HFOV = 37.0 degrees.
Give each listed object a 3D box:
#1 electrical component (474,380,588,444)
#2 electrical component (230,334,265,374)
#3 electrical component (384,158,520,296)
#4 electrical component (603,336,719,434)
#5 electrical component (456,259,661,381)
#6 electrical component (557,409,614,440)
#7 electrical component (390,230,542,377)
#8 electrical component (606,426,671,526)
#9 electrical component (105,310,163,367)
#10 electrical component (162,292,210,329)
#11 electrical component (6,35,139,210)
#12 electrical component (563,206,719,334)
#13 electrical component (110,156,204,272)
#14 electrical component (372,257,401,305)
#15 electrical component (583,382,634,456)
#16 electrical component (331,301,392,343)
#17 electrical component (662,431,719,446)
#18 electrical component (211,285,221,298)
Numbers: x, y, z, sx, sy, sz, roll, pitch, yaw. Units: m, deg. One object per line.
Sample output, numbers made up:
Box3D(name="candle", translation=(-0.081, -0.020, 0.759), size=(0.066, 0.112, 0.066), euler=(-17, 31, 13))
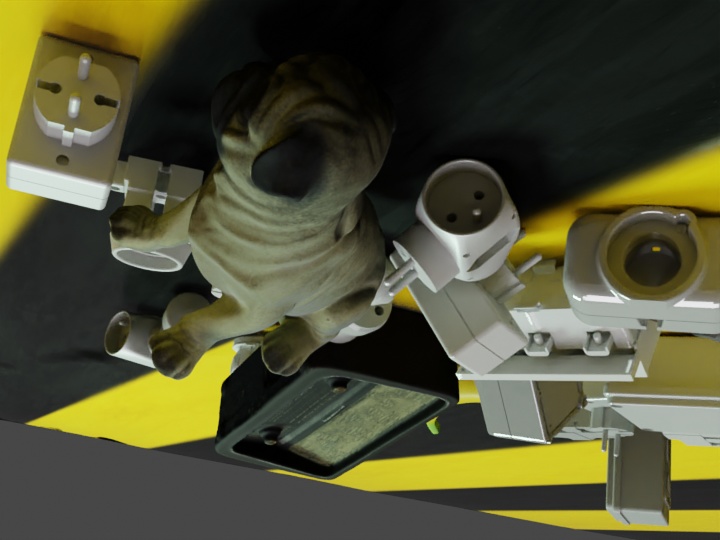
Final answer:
Box3D(name="electrical component", translation=(0.122, 0.082, 0.793), size=(0.061, 0.096, 0.062), euler=(2, -155, 41))
Box3D(name="electrical component", translation=(-0.086, 0.095, 1.043), size=(0.080, 0.051, 0.080), euler=(8, 163, 2))
Box3D(name="electrical component", translation=(0.045, -0.015, 0.585), size=(0.043, 0.079, 0.077), euler=(49, 175, 19))
Box3D(name="electrical component", translation=(0.260, 0.091, 0.845), size=(0.109, 0.056, 0.109), euler=(-1, 161, 31))
Box3D(name="electrical component", translation=(0.124, 0.032, 0.696), size=(0.121, 0.078, 0.063), euler=(-4, 130, 36))
Box3D(name="electrical component", translation=(0.197, 0.130, 1.013), size=(0.089, 0.050, 0.056), euler=(-7, 157, 43))
Box3D(name="electrical component", translation=(0.074, 0.006, 0.650), size=(0.076, 0.083, 0.047), euler=(-38, 147, 12))
Box3D(name="electrical component", translation=(0.289, 0.203, 1.109), size=(0.056, 0.108, 0.108), euler=(0, 161, 20))
Box3D(name="electrical component", translation=(-0.187, 0.067, 1.015), size=(0.079, 0.044, 0.077), euler=(-9, 156, 45))
Box3D(name="electrical component", translation=(-0.151, 0.045, 0.931), size=(0.040, 0.040, 0.078), euler=(13, 163, -13))
Box3D(name="electrical component", translation=(-0.130, -0.073, 0.491), size=(0.047, 0.065, 0.077), euler=(14, 163, -15))
Box3D(name="electrical component", translation=(0.164, 0.000, 0.601), size=(0.095, 0.053, 0.059), euler=(3, 162, 18))
Box3D(name="electrical component", translation=(-0.121, -0.032, 0.639), size=(0.066, 0.055, 0.048), euler=(11, 163, -8))
Box3D(name="electrical component", translation=(0.000, 0.000, 0.718), size=(0.035, 0.035, 0.061), euler=(-3, 157, 35))
Box3D(name="electrical component", translation=(0.220, 0.123, 0.935), size=(0.083, 0.075, 0.047), euler=(23, 158, -39))
Box3D(name="electrical component", translation=(-0.006, 0.028, 0.794), size=(0.045, 0.045, 0.055), euler=(15, 161, -21))
Box3D(name="electrical component", translation=(0.296, 0.122, 0.937), size=(0.056, 0.050, 0.089), euler=(-2, 160, 29))
Box3D(name="electrical component", translation=(-0.073, -0.001, 0.681), size=(0.047, 0.075, 0.083), euler=(12, 163, -9))
